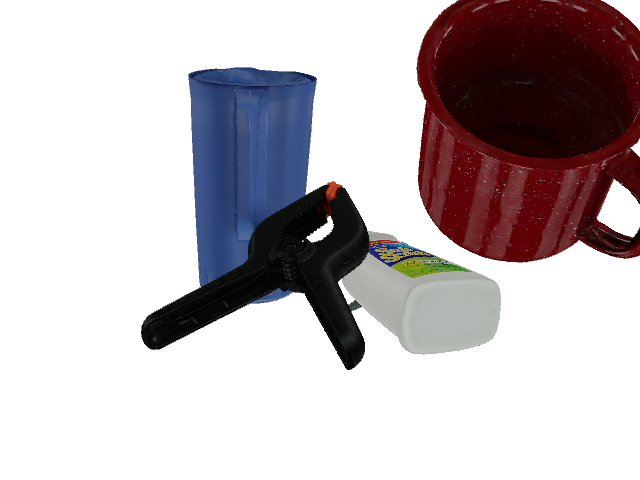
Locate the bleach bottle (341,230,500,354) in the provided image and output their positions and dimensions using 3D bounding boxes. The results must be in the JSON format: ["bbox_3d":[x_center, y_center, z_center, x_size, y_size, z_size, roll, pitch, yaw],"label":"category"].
[{"bbox_3d":[0.064,0.035,1.019,0.102,0.068,0.251,-3,15,-24],"label":"bleach bottle"}]

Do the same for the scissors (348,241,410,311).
[{"bbox_3d":[0.075,0.041,1.286,0.201,0.016,0.096,-10,41,-41],"label":"scissors"}]

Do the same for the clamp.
[{"bbox_3d":[-0.030,0.021,0.794,0.165,0.036,0.209,0,34,16],"label":"clamp"}]

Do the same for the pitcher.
[{"bbox_3d":[-0.075,-0.058,1.129,0.145,0.243,0.148,16,21,40],"label":"pitcher"}]

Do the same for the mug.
[{"bbox_3d":[0.092,-0.037,0.436,0.117,0.093,0.081,40,-24,22],"label":"mug"}]
